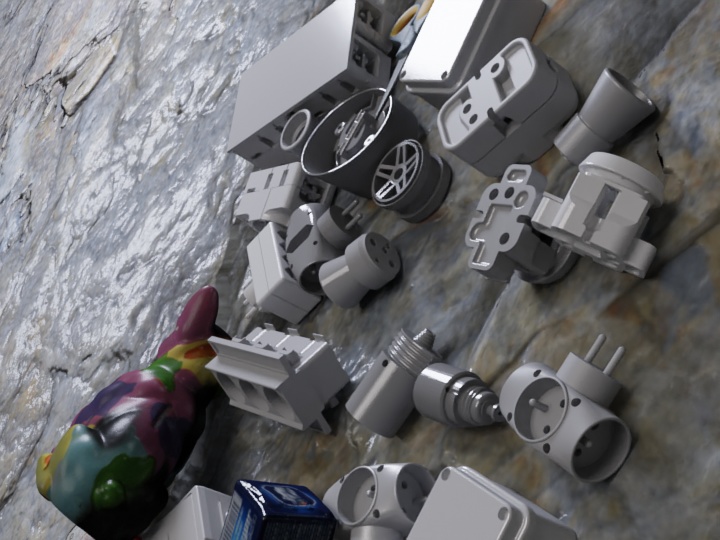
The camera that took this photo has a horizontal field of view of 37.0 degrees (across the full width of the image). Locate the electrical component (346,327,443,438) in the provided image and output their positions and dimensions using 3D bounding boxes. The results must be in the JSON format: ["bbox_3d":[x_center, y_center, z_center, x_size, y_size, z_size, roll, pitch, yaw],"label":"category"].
[{"bbox_3d":[0.029,0.079,0.793,0.081,0.043,0.043,-56,33,8],"label":"electrical component"}]

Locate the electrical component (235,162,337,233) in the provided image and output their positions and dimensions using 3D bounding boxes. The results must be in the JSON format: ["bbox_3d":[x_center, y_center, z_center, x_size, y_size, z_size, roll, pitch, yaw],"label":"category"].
[{"bbox_3d":[-0.073,-0.062,1.030,0.089,0.050,0.055,-5,62,52],"label":"electrical component"}]

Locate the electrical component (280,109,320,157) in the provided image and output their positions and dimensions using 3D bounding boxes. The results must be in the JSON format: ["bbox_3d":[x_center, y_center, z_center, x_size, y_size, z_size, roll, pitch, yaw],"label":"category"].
[{"bbox_3d":[-0.041,-0.121,1.027,0.045,0.055,0.045,-33,42,36],"label":"electrical component"}]

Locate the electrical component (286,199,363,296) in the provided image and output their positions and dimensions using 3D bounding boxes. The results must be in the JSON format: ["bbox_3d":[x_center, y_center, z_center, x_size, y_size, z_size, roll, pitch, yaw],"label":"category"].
[{"bbox_3d":[-0.026,-0.030,0.948,0.079,0.043,0.077,-44,37,26],"label":"electrical component"}]

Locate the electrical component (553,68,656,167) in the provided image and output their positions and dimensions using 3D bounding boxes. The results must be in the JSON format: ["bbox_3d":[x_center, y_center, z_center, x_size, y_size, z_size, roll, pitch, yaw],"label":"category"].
[{"bbox_3d":[0.166,-0.101,0.743,0.065,0.044,0.044,-51,34,24],"label":"electrical component"}]

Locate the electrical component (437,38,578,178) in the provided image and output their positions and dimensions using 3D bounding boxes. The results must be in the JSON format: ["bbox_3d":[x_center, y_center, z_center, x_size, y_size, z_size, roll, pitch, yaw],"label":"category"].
[{"bbox_3d":[0.113,-0.118,0.810,0.095,0.059,0.053,-41,38,28],"label":"electrical component"}]

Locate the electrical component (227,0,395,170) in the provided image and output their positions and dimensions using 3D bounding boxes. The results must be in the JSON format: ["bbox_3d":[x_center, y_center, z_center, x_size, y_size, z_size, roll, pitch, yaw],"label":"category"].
[{"bbox_3d":[-0.047,-0.184,1.077,0.186,0.060,0.105,-27,46,42],"label":"electrical component"}]

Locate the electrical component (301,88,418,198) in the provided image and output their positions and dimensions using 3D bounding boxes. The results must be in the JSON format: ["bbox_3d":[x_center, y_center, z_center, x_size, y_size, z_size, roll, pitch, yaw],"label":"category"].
[{"bbox_3d":[0.002,-0.114,0.955,0.099,0.064,0.099,-34,42,37],"label":"electrical component"}]

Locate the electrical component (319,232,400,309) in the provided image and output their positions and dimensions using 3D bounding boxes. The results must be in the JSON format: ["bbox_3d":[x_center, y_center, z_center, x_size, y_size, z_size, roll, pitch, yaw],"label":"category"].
[{"bbox_3d":[0.000,0.000,0.890,0.055,0.045,0.045,-37,40,33],"label":"electrical component"}]

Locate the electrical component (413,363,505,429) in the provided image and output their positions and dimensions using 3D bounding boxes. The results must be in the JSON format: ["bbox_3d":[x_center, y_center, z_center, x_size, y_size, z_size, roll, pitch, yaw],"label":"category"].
[{"bbox_3d":[0.070,0.089,0.733,0.078,0.040,0.040,12,77,56],"label":"electrical component"}]

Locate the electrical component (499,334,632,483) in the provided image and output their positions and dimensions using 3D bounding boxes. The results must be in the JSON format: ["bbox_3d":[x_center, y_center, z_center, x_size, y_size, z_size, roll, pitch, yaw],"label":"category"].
[{"bbox_3d":[0.133,0.076,0.652,0.079,0.044,0.077,-58,33,5],"label":"electrical component"}]

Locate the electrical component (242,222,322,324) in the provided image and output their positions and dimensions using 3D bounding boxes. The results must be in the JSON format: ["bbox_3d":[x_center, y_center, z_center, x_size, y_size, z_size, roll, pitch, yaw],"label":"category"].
[{"bbox_3d":[-0.082,0.014,0.988,0.076,0.047,0.083,-45,36,23],"label":"electrical component"}]

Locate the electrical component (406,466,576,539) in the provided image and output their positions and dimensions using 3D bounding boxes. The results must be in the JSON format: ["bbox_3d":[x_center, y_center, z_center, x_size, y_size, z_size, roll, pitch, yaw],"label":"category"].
[{"bbox_3d":[0.067,0.185,0.650,0.078,0.057,0.113,24,87,57],"label":"electrical component"}]

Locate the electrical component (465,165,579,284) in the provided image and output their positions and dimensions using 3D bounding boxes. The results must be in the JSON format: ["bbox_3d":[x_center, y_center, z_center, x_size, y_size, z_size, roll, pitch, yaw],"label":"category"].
[{"bbox_3d":[0.115,-0.025,0.740,0.058,0.057,0.078,11,76,56],"label":"electrical component"}]

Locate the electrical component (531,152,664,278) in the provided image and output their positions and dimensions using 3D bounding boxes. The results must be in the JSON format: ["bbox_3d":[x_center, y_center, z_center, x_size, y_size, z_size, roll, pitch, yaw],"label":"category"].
[{"bbox_3d":[0.158,-0.038,0.686,0.078,0.058,0.057,27,85,18],"label":"electrical component"}]

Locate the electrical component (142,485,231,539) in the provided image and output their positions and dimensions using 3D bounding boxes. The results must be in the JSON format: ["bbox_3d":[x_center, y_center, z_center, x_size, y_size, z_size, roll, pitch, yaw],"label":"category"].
[{"bbox_3d":[-0.132,0.225,0.888,0.096,0.061,0.061,-47,35,21],"label":"electrical component"}]

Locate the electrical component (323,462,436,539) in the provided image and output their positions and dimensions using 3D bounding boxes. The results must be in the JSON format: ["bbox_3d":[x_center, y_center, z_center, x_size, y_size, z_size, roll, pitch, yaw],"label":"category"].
[{"bbox_3d":[0.012,0.179,0.741,0.077,0.044,0.079,-26,46,42],"label":"electrical component"}]

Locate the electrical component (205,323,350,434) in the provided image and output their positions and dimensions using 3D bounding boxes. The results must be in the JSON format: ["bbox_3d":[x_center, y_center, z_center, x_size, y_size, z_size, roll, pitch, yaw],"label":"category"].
[{"bbox_3d":[-0.068,0.086,0.895,0.063,0.078,0.121,-41,25,-25],"label":"electrical component"}]

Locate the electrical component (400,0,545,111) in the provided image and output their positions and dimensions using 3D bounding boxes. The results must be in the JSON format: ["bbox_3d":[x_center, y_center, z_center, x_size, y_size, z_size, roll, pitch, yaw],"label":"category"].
[{"bbox_3d":[0.092,-0.189,0.894,0.078,0.057,0.113,16,80,57],"label":"electrical component"}]
